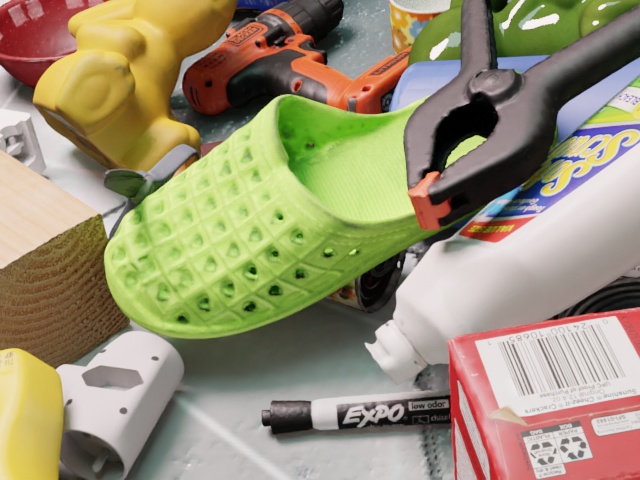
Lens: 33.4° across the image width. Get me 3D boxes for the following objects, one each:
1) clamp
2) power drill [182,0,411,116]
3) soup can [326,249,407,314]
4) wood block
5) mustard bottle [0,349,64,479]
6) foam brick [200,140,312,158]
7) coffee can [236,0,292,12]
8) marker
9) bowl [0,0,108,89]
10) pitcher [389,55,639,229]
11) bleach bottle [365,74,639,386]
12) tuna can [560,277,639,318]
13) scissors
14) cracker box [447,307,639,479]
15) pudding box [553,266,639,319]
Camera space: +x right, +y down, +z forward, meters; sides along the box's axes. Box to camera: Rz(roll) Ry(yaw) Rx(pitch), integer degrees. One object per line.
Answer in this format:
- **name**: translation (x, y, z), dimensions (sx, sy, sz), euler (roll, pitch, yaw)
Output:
- **clamp**: translation (0.105, -0.074, 0.560), dimensions (0.120, 0.039, 0.171), euler (4, 54, 37)
- **power drill**: translation (0.008, -0.144, 0.869), dimensions (0.188, 0.057, 0.184), euler (21, 49, 36)
- **soup can**: translation (-0.004, 0.001, 0.669), dimensions (0.102, 0.068, 0.068), euler (14, 42, 26)
- **wood block**: translation (-0.226, 0.001, 0.693), dimensions (0.090, 0.091, 0.206), euler (-34, 45, -30)
- **mustard bottle**: translation (-0.159, 0.147, 0.499), dimensions (0.096, 0.058, 0.192), euler (-34, 42, 13)
- **foam brick**: translation (-0.040, -0.041, 0.745), dimensions (0.078, 0.051, 0.053), euler (-12, 37, -6)
- **coffee can**: translation (-0.066, -0.266, 1.002), dimensions (0.140, 0.103, 0.102), euler (7, 40, 20)
- **marker**: translation (0.028, 0.093, 0.583), dimensions (0.121, 0.020, 0.020), euler (-4, 37, 5)
- **bowl**: translation (-0.219, -0.175, 0.951), dimensions (0.162, 0.055, 0.162), euler (-5, 37, 4)
- **pitcher**: translation (0.166, -0.051, 0.662), dimensions (0.243, 0.145, 0.149), euler (4, -6, 21)
- **bleach bottle**: translation (0.131, -0.010, 0.540), dimensions (0.251, 0.068, 0.102), euler (-38, 19, 4)
- **tuna can**: translation (0.161, 0.059, 0.527), dimensions (0.086, 0.034, 0.086), euler (-7, 41, 6)
- **scissors**: translation (-0.120, -0.018, 0.663), dimensions (0.016, 0.096, 0.201), euler (36, 15, 1)
- **cracker box**: translation (0.134, 0.116, 0.373), dimensions (0.164, 0.214, 0.072), euler (-10, 39, -2)
- **pudding box**: translation (0.172, 0.059, 0.587), dimensions (0.090, 0.039, 0.113), euler (7, 38, 19)
